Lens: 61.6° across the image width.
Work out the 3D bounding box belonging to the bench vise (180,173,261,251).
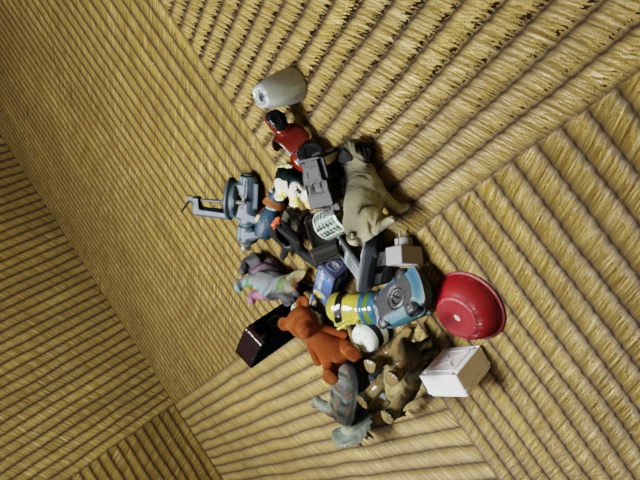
[{"bbox_3d":[-0.255,-0.081,1.495,0.241,0.129,0.223,6,118,6],"label":"bench vise"}]

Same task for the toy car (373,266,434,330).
[{"bbox_3d":[0.193,0.136,1.168,0.161,0.103,0.109,-47,41,38],"label":"toy car"}]

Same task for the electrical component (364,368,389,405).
[{"bbox_3d":[0.155,0.378,1.437,0.119,0.048,0.074,28,133,33],"label":"electrical component"}]

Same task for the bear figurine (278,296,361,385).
[{"bbox_3d":[-0.006,0.243,1.344,0.195,0.120,0.132,45,-177,-10],"label":"bear figurine"}]

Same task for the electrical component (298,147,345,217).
[{"bbox_3d":[0.014,-0.121,1.139,0.058,0.115,0.134,-8,104,29],"label":"electrical component"}]

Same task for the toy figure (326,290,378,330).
[{"bbox_3d":[0.100,0.161,1.294,0.180,0.082,0.089,-12,88,34],"label":"toy figure"}]

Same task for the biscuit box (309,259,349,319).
[{"bbox_3d":[0.023,0.120,1.377,0.059,0.063,0.202,42,148,22],"label":"biscuit box"}]

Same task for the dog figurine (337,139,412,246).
[{"bbox_3d":[0.072,-0.100,1.104,0.121,0.172,0.190,-33,96,43],"label":"dog figurine"}]

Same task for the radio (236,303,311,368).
[{"bbox_3d":[-0.123,0.251,1.522,0.073,0.229,0.131,42,138,18],"label":"radio"}]

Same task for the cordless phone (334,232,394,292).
[{"bbox_3d":[0.089,0.016,1.247,0.184,0.089,0.146,52,148,42],"label":"cordless phone"}]

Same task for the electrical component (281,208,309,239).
[{"bbox_3d":[-0.061,-0.042,1.398,0.078,0.045,0.102,46,142,26],"label":"electrical component"}]

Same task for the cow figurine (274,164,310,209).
[{"bbox_3d":[-0.049,-0.131,1.296,0.168,0.068,0.098,23,124,48],"label":"cow figurine"}]

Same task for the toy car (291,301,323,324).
[{"bbox_3d":[-0.013,0.238,1.483,0.074,0.056,0.201,27,162,46],"label":"toy car"}]

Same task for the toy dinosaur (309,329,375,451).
[{"bbox_3d":[0.073,0.411,1.461,0.192,0.131,0.404,33,134,42],"label":"toy dinosaur"}]

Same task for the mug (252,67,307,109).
[{"bbox_3d":[-0.102,-0.330,1.191,0.110,0.107,0.080,3,115,46],"label":"mug"}]

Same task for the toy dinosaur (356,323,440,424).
[{"bbox_3d":[0.186,0.320,1.230,0.105,0.198,0.470,37,145,28],"label":"toy dinosaur"}]

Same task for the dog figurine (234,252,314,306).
[{"bbox_3d":[-0.118,0.106,1.523,0.219,0.191,0.108,-10,135,23],"label":"dog figurine"}]

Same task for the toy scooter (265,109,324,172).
[{"bbox_3d":[-0.062,-0.216,1.248,0.184,0.075,0.135,45,166,-3],"label":"toy scooter"}]

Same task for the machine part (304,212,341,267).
[{"bbox_3d":[-0.003,-0.004,1.315,0.039,0.084,0.139,54,-164,-62],"label":"machine part"}]

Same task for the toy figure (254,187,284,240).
[{"bbox_3d":[-0.129,-0.077,1.411,0.058,0.064,0.154,31,106,38],"label":"toy figure"}]
